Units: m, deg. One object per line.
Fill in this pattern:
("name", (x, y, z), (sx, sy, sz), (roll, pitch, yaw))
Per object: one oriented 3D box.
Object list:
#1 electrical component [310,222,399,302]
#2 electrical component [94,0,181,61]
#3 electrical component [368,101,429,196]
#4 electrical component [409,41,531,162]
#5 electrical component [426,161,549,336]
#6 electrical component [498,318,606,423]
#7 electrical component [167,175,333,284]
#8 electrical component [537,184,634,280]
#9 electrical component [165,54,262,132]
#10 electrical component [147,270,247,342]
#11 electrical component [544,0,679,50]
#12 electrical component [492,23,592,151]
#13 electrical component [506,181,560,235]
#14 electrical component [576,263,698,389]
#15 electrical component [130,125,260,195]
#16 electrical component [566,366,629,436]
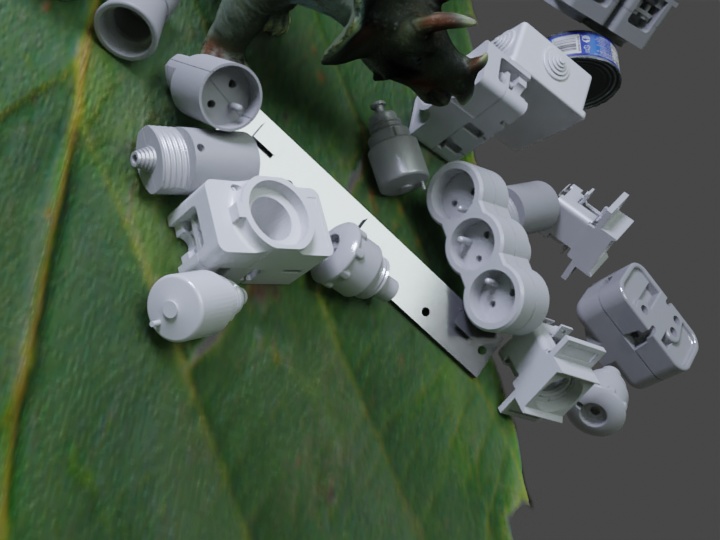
("electrical component", (0.000, 0.000, 0.745), (0.062, 0.048, 0.048), (35, 46, -31))
("electrical component", (-0.145, -0.175, 0.721), (0.044, 0.044, 0.065), (39, 40, -18))
("electrical component", (0.025, -0.093, 0.825), (0.040, 0.040, 0.078), (-1, 67, -43))
("electrical component", (0.085, -0.137, 0.870), (0.056, 0.089, 0.050), (33, 47, -24))
("electrical component", (0.105, -0.015, 0.819), (0.074, 0.052, 0.138), (11, 54, -50))
("electrical component", (0.139, 0.074, 0.808), (0.042, 0.081, 0.063), (20, 31, -34))
("electrical component", (-0.067, -0.025, 0.689), (0.089, 0.056, 0.050), (2, 65, -42))
("electrical component", (0.191, -0.036, 0.922), (0.064, 0.081, 0.042), (38, 40, 14))
("electrical component", (-0.101, -0.119, 0.708), (0.043, 0.081, 0.043), (-10, 111, -28))
("electrical component", (-0.094, 0.020, 0.650), (0.078, 0.040, 0.040), (-10, 72, -63))
("electrical component", (0.204, -0.283, 1.034), (0.105, 0.060, 0.186), (20, 23, -32))
("electrical component", (0.138, -0.157, 0.926), (0.100, 0.100, 0.048), (33, 60, -23))
("electrical component", (0.124, -0.048, 0.885), (0.081, 0.043, 0.043), (-13, 75, -45))
("electrical component", (0.232, 0.050, 0.912), (0.095, 0.059, 0.054), (51, 43, -5))
("electrical component", (-0.109, -0.069, 0.687), (0.081, 0.043, 0.043), (-2, 67, -43))
("electrical component", (0.194, 0.099, 0.860), (0.048, 0.048, 0.062), (51, 36, -6))
